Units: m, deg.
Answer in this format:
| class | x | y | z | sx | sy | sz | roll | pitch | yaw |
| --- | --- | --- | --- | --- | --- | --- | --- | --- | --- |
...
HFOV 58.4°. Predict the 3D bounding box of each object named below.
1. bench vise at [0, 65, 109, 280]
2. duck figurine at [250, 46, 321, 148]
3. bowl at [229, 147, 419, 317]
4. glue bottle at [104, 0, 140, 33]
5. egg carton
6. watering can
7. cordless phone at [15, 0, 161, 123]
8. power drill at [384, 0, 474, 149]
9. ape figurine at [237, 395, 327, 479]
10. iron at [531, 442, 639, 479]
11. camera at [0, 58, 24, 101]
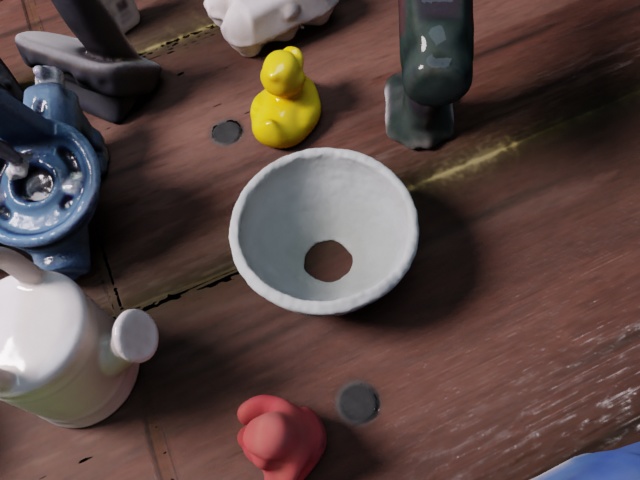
| class | x | y | z | sx | sy | sz | roll | pitch | yaw |
| --- | --- | --- | --- | --- | --- | --- | --- | --- | --- |
| bench vise | -0.274 | -0.089 | 0.515 | 0.121 | 0.220 | 0.207 | -25 | 62 | -9 |
| duck figurine | -0.040 | -0.158 | 0.610 | 0.077 | 0.086 | 0.104 | 14 | 63 | 12 |
| bowl | 0.005 | 0.002 | 0.526 | 0.167 | 0.075 | 0.167 | -2 | 61 | 4 |
| glue bottle | -0.272 | -0.311 | 0.662 | 0.078 | 0.173 | 0.037 | -41 | 66 | -16 |
| egg carton | -0.058 | -0.288 | 0.692 | 0.150 | 0.069 | 0.107 | -30 | 63 | -11 |
| watering can | -0.211 | 0.072 | 0.437 | 0.173 | 0.194 | 0.101 | -17 | 61 | -5 |
| cordless phone | -0.265 | -0.227 | 0.609 | 0.147 | 0.185 | 0.094 | 18 | 64 | 14 |
| power drill | 0.102 | -0.200 | 0.552 | 0.075 | 0.208 | 0.229 | -1 | 61 | 4 |
| ape figurine | -0.034 | 0.153 | 0.437 | 0.076 | 0.092 | 0.078 | -7 | 61 | 1 |
| iron | 0.144 | 0.220 | 0.358 | 0.258 | 0.141 | 0.118 | -24 | 62 | -8 |
| camera | -0.383 | -0.136 | 0.617 | 0.136 | 0.101 | 0.143 | 38 | 70 | 22 |
